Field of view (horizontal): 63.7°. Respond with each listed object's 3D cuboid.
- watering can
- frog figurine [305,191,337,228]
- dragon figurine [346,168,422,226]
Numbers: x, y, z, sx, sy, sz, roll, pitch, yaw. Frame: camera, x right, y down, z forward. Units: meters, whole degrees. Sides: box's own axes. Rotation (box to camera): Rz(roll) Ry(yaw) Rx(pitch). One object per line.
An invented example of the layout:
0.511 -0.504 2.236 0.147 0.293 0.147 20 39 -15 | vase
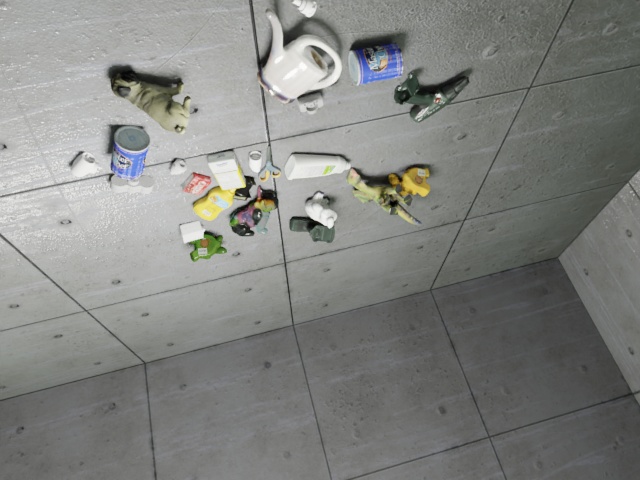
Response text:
-0.088 -0.500 1.438 0.221 0.106 0.345 -32 151 29 | watering can
0.007 -0.109 2.163 0.123 0.163 0.135 -16 152 0 | frog figurine
0.250 -0.173 2.180 0.404 0.244 0.123 40 76 -43 | dragon figurine
